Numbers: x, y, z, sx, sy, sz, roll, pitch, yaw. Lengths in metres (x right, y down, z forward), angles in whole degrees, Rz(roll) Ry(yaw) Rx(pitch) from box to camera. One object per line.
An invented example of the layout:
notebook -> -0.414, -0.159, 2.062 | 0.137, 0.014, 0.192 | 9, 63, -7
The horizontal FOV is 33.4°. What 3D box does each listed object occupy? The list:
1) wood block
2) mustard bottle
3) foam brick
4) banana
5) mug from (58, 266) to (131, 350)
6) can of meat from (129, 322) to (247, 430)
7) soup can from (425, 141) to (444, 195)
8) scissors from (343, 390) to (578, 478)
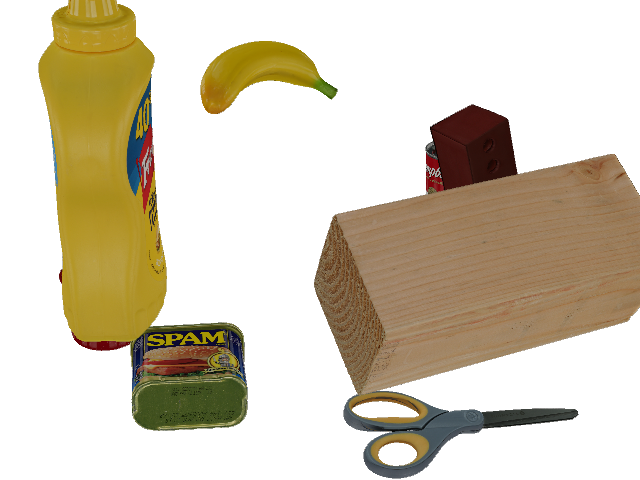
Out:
wood block -> 0.111, 0.021, 0.705 | 0.205, 0.091, 0.090 | -13, -30, -18
mustard bottle -> -0.115, -0.048, 0.566 | 0.058, 0.192, 0.096 | 1, 31, -1
foam brick -> 0.141, -0.075, 0.972 | 0.053, 0.078, 0.051 | -31, 36, -19
banana -> -0.056, -0.154, 0.980 | 0.070, 0.037, 0.197 | 41, 32, 20
mug -> -0.250, 0.065, 1.199 | 0.117, 0.081, 0.093 | 23, 36, 35
can of meat -> -0.114, 0.118, 0.921 | 0.102, 0.057, 0.084 | -2, 27, -7
soup can -> 0.160, -0.064, 1.283 | 0.068, 0.102, 0.068 | -2, 27, 1
scissors -> 0.118, 0.164, 0.886 | 0.202, 0.016, 0.096 | 7, 39, 1
